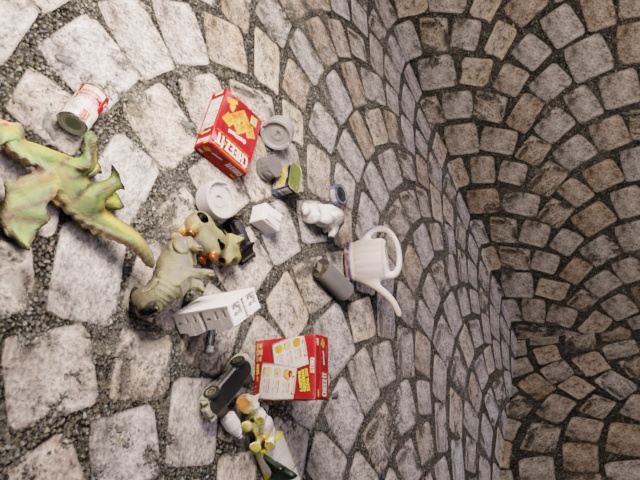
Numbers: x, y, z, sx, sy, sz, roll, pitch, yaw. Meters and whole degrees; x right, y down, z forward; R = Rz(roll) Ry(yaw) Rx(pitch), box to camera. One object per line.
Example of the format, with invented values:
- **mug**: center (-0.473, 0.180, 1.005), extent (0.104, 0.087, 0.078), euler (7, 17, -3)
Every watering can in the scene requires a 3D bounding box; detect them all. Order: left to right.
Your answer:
- **watering can**: center (0.195, 0.116, 1.909), extent (0.102, 0.224, 0.353), euler (46, 40, -65)

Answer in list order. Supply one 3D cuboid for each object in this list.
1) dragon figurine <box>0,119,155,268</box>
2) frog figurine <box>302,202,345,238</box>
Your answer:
- **dragon figurine**: center (-0.516, -0.068, 1.042), extent (0.246, 0.121, 0.406), euler (-36, 106, -38)
- **frog figurine**: center (0.005, -0.091, 1.801), extent (0.157, 0.122, 0.140), euler (46, 9, -25)
